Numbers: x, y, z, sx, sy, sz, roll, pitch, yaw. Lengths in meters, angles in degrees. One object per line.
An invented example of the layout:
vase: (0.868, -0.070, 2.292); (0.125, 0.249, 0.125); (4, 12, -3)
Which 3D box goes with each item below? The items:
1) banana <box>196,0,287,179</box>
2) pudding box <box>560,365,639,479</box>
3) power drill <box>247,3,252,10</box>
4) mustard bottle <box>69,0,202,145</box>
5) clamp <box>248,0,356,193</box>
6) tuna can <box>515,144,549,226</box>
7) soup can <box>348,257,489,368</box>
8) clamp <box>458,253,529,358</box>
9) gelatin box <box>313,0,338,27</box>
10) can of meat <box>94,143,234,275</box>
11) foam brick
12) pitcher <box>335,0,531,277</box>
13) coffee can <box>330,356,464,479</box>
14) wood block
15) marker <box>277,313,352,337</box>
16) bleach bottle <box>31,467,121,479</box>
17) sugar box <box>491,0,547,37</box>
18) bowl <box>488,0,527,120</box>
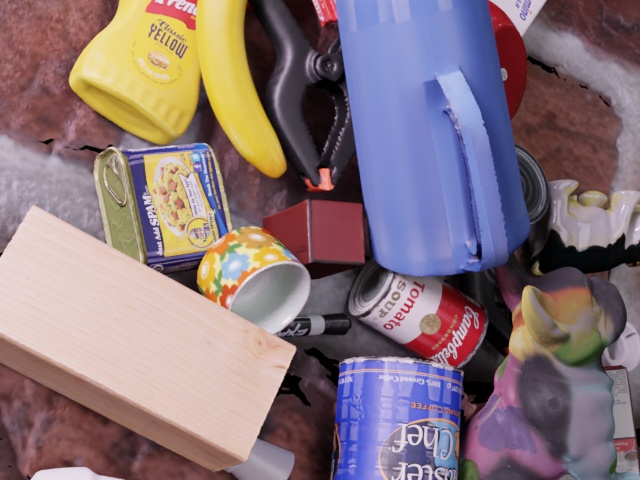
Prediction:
banana: (-0.061, -0.145, 0.824); (0.069, 0.037, 0.198); (1, 100, 5)
pudding box: (0.238, 0.174, 0.966); (0.090, 0.039, 0.113); (-5, 78, 5)
power drill: (0.023, -0.197, 0.941); (0.187, 0.057, 0.184); (26, 71, -25)
mustard bottle: (-0.117, -0.178, 0.854); (0.096, 0.058, 0.191); (32, 65, -21)
clamp: (0.008, -0.146, 0.880); (0.164, 0.036, 0.210); (-7, 92, -24)
tuna can: (0.165, -0.046, 0.965); (0.086, 0.034, 0.086); (11, 65, -26)
soup can: (0.083, 0.060, 0.909); (0.102, 0.069, 0.068); (32, 65, -20)
clamp: (0.161, 0.020, 0.981); (0.120, 0.039, 0.171); (-24, 90, -28)
gelatin box: (0.029, -0.219, 0.859); (0.089, 0.030, 0.073); (-25, 97, -25)
can of meat: (-0.119, -0.023, 0.820); (0.083, 0.058, 0.102); (-9, 84, -33)
foam brick: (-0.006, 0.001, 0.866); (0.051, 0.078, 0.053); (3, 79, -30)
pitcher: (0.087, -0.098, 0.819); (0.144, 0.149, 0.243); (-45, 131, -45)
coffee can: (0.060, 0.171, 0.851); (0.102, 0.103, 0.140); (14, 72, -27)
wood block: (-0.135, 0.073, 0.749); (0.206, 0.090, 0.090); (29, 65, -10)
marker: (-0.027, 0.070, 0.873); (0.120, 0.020, 0.020); (1, 79, -30)
bleach bottle: (-0.121, 0.230, 0.760); (0.250, 0.068, 0.102); (22, 69, -21)
sugar box: (0.142, -0.274, 1.032); (0.176, 0.048, 0.093); (45, 61, -18)
bowl: (0.140, -0.148, 0.954); (0.161, 0.055, 0.162); (-18, 113, -50)
